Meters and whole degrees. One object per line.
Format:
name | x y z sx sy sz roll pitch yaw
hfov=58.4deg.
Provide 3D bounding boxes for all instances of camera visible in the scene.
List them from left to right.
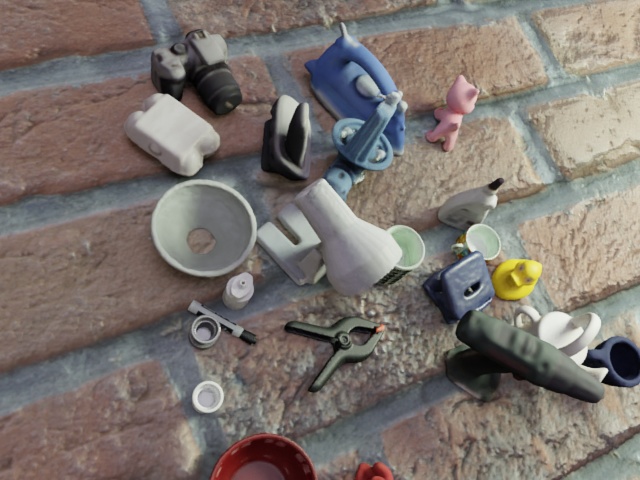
camera | -0.210 -0.295 1.025 0.143 0.100 0.137 -29 80 -25

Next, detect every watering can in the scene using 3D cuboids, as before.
watering can | 0.412 0.179 0.982 0.173 0.194 0.101 27 63 -6

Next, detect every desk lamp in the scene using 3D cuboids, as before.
desk lamp | 0.008 0.003 0.912 0.203 0.213 0.118 45 63 4

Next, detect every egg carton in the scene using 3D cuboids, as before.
egg carton | -0.253 -0.180 0.982 0.150 0.069 0.107 35 63 -2

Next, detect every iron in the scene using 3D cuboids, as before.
iron | 0.096 -0.289 1.099 0.258 0.141 0.119 47 63 4

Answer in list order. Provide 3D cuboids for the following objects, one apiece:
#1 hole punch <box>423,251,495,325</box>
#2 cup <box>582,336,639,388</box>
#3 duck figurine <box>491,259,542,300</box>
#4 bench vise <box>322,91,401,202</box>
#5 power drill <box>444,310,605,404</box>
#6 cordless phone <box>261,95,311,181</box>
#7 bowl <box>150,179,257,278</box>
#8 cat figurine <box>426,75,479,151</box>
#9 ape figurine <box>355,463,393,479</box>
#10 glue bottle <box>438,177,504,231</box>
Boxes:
hole punch | 0.261 0.085 1.029 0.109 0.091 0.101 -29 80 -26
cup | 0.517 0.228 1.052 0.118 0.095 0.092 14 65 -12
duck figurine | 0.384 0.065 1.080 0.105 0.086 0.077 -23 77 -24
bench vise | 0.073 -0.145 0.989 0.121 0.219 0.207 18 64 -10
power drill | 0.304 0.203 0.930 0.229 0.208 0.076 32 63 -3
cordless phone | -0.040 -0.201 0.995 0.094 0.185 0.147 4 68 -16
bowl | -0.190 -0.009 0.931 0.168 0.074 0.167 7 67 -15
cat figurine | 0.278 -0.264 1.161 0.067 0.117 0.128 23 64 -8
ape figurine | 0.084 0.375 0.854 0.078 0.092 0.076 -22 77 -24
glue bottle | 0.288 -0.071 1.055 0.078 0.173 0.037 23 64 -8
